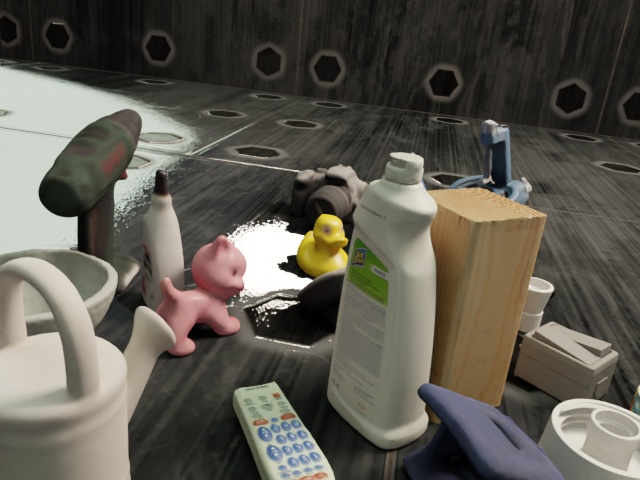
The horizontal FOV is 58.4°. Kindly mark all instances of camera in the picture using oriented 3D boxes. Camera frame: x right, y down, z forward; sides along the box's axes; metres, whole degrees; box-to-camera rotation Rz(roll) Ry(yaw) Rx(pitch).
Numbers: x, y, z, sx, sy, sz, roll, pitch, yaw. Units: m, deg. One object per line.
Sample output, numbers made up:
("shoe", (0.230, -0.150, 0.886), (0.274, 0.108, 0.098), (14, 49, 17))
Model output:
("camera", (0.009, -0.080, 1.036), (0.143, 0.101, 0.137), (13, 22, 16))

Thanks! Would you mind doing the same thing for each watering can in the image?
("watering can", (-0.179, 0.100, 0.391), (0.100, 0.194, 0.173), (11, 22, 12))

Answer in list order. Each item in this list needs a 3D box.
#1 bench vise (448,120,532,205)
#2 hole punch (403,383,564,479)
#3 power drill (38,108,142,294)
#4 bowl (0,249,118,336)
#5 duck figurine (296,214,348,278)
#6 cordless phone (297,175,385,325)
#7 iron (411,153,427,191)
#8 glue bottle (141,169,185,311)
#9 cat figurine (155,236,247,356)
("bench vise", (0.307, -0.109, 1.031), (0.121, 0.220, 0.208), (18, 24, 28))
("hole punch", (0.130, 0.166, 0.451), (0.101, 0.091, 0.108), (-2, 23, -20))
("power drill", (-0.274, -0.048, 0.723), (0.075, 0.208, 0.229), (6, 21, -1))
("bowl", (-0.296, 0.073, 0.593), (0.167, 0.075, 0.167), (6, 21, -2))
("duck figurine", (0.008, 0.003, 0.843), (0.078, 0.086, 0.104), (-6, 24, -29))
("cordless phone", (0.052, 0.006, 0.711), (0.093, 0.185, 0.148), (23, 27, 38))
("iron", (0.123, -0.056, 0.950), (0.118, 0.141, 0.259), (12, 22, 15))
("glue bottle", (-0.186, 0.001, 0.671), (0.037, 0.173, 0.077), (-9, 26, -34))
("cat figurine", (-0.129, 0.049, 0.641), (0.067, 0.118, 0.128), (20, 25, 32))
